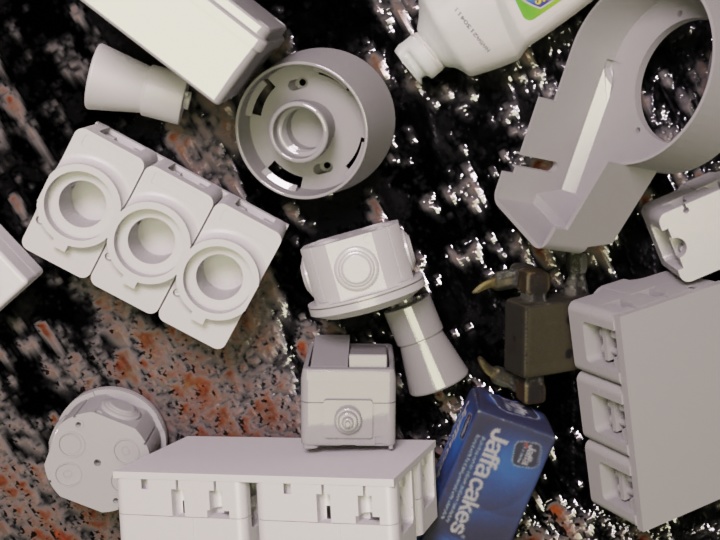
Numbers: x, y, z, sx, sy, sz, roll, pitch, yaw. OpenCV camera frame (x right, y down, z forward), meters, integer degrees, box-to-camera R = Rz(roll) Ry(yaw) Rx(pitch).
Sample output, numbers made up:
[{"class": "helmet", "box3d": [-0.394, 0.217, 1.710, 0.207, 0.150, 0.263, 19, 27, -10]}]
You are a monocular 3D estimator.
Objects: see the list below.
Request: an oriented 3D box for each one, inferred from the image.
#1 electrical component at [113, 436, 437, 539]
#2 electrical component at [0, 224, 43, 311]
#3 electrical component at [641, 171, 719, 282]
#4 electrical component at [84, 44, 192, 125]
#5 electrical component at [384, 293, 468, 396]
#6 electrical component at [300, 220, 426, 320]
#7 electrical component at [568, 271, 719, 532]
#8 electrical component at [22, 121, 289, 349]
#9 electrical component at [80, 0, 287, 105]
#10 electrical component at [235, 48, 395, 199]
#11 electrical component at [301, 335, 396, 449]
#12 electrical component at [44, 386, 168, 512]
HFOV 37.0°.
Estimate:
[{"class": "electrical component", "box3d": [-0.052, 0.151, 0.708, 0.186, 0.105, 0.060, -2, 93, 18]}, {"class": "electrical component", "box3d": [-0.262, -0.001, 0.721, 0.047, 0.076, 0.065, -40, 99, 8]}, {"class": "electrical component", "box3d": [0.242, -0.036, 0.720, 0.089, 0.055, 0.050, -23, 100, 5]}, {"class": "electrical component", "box3d": [-0.145, -0.120, 0.714, 0.065, 0.044, 0.044, 14, 102, -7]}, {"class": "electrical component", "box3d": [0.043, 0.049, 0.748, 0.044, 0.044, 0.065, -22, 96, 5]}, {"class": "electrical component", "box3d": [0.000, 0.000, 0.718, 0.080, 0.080, 0.051, -15, 96, 4]}, {"class": "electrical component", "box3d": [0.199, 0.085, 0.729, 0.089, 0.062, 0.150, -16, 105, -23]}, {"class": "electrical component", "box3d": [-0.136, -0.023, 0.723, 0.150, 0.061, 0.089, 28, 101, -5]}, {"class": "electrical component", "box3d": [-0.107, -0.160, 0.671, 0.109, 0.108, 0.056, 37, 102, -7]}, {"class": "electrical component", "box3d": [-0.031, -0.096, 0.718, 0.099, 0.064, 0.099, 4, 106, 13]}, {"class": "electrical component", "box3d": [-0.007, 0.081, 0.726, 0.062, 0.096, 0.061, 0, 99, 1]}, {"class": "electrical component", "box3d": [-0.180, 0.127, 0.760, 0.080, 0.051, 0.080, 0, 102, 1]}]
